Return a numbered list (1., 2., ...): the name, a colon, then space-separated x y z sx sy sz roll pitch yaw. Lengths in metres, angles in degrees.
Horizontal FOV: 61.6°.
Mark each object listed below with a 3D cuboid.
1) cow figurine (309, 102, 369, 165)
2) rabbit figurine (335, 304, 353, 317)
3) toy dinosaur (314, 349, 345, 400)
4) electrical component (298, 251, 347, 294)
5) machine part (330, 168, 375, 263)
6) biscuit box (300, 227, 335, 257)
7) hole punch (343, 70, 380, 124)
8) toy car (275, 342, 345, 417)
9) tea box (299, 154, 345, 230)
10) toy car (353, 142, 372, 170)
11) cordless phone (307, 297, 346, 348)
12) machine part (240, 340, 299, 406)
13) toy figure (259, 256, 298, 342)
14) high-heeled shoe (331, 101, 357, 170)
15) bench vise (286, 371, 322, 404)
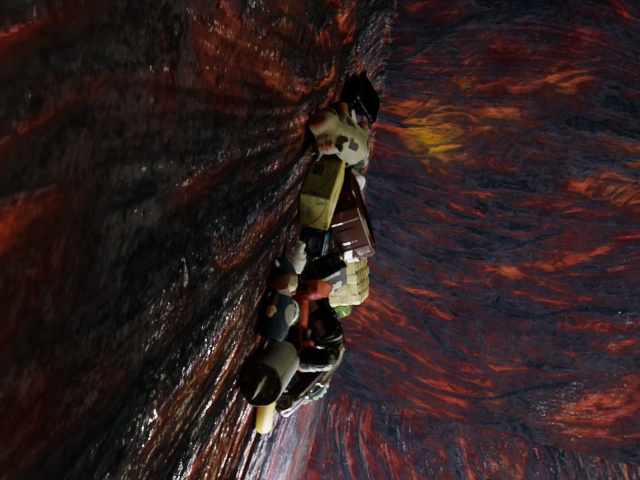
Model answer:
1. cow figurine: 0.037 -0.208 1.092 0.194 0.086 0.127 23 57 -60
2. rabbit figurine: 0.018 0.214 1.647 0.170 0.121 0.159 -57 161 -29
3. toy dinosaur: -0.024 0.417 1.671 0.192 0.131 0.404 -61 170 -25
4. electrical component: 0.006 0.094 1.320 0.134 0.115 0.058 90 -24 -61
5. machine part: 0.073 -0.063 1.342 0.201 0.087 0.200 -93 163 -60
6. biscuit box: -0.003 -0.004 1.311 0.202 0.063 0.059 -44 143 -78
7. hole punch: 0.097 -0.378 1.456 0.115 0.092 0.142 54 43 -40
8. toy car: -0.015 0.300 1.157 0.202 0.053 0.089 -43 159 -8
9. tea box: 0.007 -0.116 1.175 0.098 0.068 0.170 95 9 -45
10. toy car: 0.092 -0.248 1.498 0.161 0.103 0.109 85 18 -73
11. cordless phone: 0.011 0.191 1.272 0.147 0.089 0.184 61 11 22
12. machine part: -0.089 0.240 0.984 0.243 0.079 0.079 -28 130 -82
13. toy figure: -0.072 0.106 0.980 0.064 0.058 0.154 136 -32 -72
14. high-heeled shoe: 0.049 -0.226 1.309 0.145 0.086 0.248 -60 159 -50
15. bench vise: -0.038 0.279 1.303 0.240 0.129 0.223 94 7 -71
